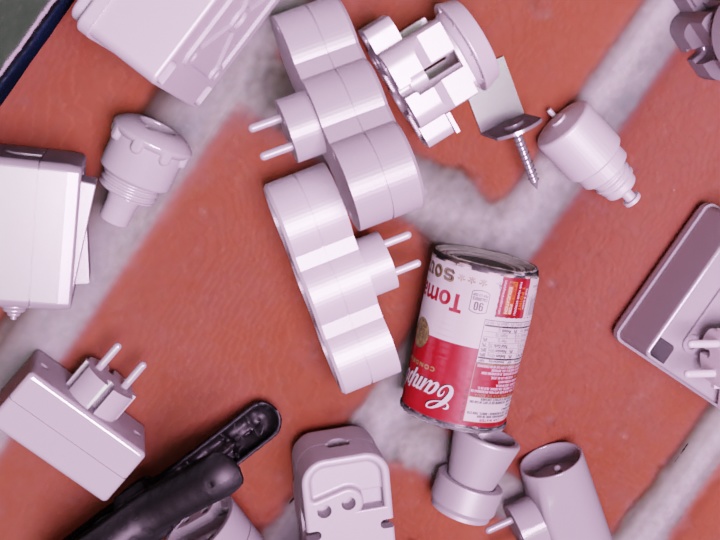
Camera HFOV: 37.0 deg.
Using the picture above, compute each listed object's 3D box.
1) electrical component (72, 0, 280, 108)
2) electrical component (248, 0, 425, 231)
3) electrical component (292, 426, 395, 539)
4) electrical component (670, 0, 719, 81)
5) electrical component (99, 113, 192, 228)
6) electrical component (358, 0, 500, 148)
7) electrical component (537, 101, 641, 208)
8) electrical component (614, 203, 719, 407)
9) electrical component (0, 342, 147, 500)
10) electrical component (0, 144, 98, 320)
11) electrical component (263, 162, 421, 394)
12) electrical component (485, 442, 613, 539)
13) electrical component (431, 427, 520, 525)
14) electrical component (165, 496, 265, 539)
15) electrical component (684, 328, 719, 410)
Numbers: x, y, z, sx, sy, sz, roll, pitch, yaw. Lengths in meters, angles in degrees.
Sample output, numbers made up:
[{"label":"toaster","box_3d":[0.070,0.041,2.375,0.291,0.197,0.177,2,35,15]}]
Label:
[{"label":"electrical component","box_3d":[-0.084,-0.147,0.562,0.056,0.109,0.108,38,93,1]},{"label":"electrical component","box_3d":[-0.024,-0.083,0.596,0.074,0.052,0.138,-21,69,-6]},{"label":"electrical component","box_3d":[-0.011,0.150,0.677,0.054,0.059,0.095,-8,104,-10]},{"label":"electrical component","box_3d":[0.233,-0.147,0.659,0.058,0.057,0.078,-40,107,0]},{"label":"electrical component","box_3d":[-0.128,-0.055,0.613,0.048,0.048,0.062,25,104,-16]},{"label":"electrical component","box_3d":[0.044,-0.120,0.627,0.057,0.058,0.078,-32,108,0]},{"label":"electrical component","box_3d":[0.145,-0.069,0.668,0.078,0.040,0.040,43,92,-17]},{"label":"electrical component","box_3d":[0.243,0.031,0.703,0.109,0.056,0.108,33,95,-17]},{"label":"electrical component","box_3d":[-0.159,0.077,0.636,0.083,0.047,0.075,40,92,-17]},{"label":"electrical component","box_3d":[-0.181,-0.018,0.601,0.061,0.061,0.096,5,102,-13]},{"label":"electrical component","box_3d":[0.000,0.000,0.648,0.074,0.052,0.138,-22,106,-6]},{"label":"electrical component","box_3d":[0.122,0.166,0.717,0.079,0.043,0.077,-23,107,-6]},{"label":"electrical component","box_3d":[0.074,0.131,0.698,0.045,0.045,0.055,16,100,-15]},{"label":"electrical component","box_3d":[-0.087,0.176,0.671,0.055,0.055,0.047,-37,111,-1]},{"label":"electrical component","box_3d":[0.232,0.053,0.650,0.076,0.047,0.083,0,103,-12]}]
